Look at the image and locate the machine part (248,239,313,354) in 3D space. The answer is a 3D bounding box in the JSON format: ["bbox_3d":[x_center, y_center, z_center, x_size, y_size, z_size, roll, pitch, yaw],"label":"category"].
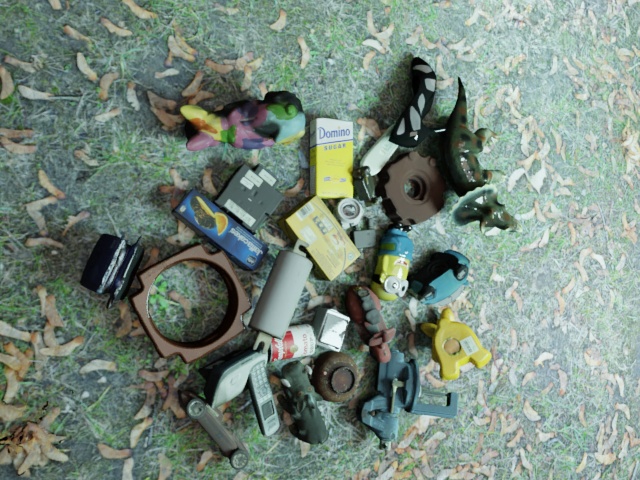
[{"bbox_3d":[-0.080,0.109,1.083,0.079,0.079,0.243,27,74,-19],"label":"machine part"}]

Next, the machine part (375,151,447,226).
[{"bbox_3d":[0.219,-0.122,1.279,0.179,0.056,0.179,1,88,-22],"label":"machine part"}]

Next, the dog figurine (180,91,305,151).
[{"bbox_3d":[-0.162,-0.231,1.066,0.219,0.192,0.108,-14,100,-38],"label":"dog figurine"}]

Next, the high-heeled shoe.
[{"bbox_3d":[0.206,-0.326,1.267,0.145,0.086,0.249,-9,65,-8],"label":"high-heeled shoe"}]

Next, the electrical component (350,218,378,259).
[{"bbox_3d":[0.103,-0.003,1.243,0.063,0.021,0.094,-5,89,-23],"label":"electrical component"}]

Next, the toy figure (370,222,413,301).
[{"bbox_3d":[0.168,0.052,1.238,0.082,0.089,0.180,13,74,-9],"label":"toy figure"}]

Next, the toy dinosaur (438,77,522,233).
[{"bbox_3d":[0.343,-0.189,1.270,0.192,0.131,0.404,-18,86,-52],"label":"toy dinosaur"}]

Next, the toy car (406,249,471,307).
[{"bbox_3d":[0.289,0.105,1.275,0.162,0.109,0.102,-38,120,-11],"label":"toy car"}]

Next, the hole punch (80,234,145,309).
[{"bbox_3d":[-0.388,0.047,0.992,0.092,0.116,0.142,26,78,-11],"label":"hole punch"}]

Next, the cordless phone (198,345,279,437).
[{"bbox_3d":[-0.151,0.314,1.060,0.146,0.089,0.184,-19,92,-54],"label":"cordless phone"}]

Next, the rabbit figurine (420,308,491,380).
[{"bbox_3d":[0.306,0.249,1.258,0.122,0.173,0.162,-38,64,4],"label":"rabbit figurine"}]

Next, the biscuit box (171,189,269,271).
[{"bbox_3d":[-0.202,-0.018,1.096,0.202,0.059,0.063,40,74,-16],"label":"biscuit box"}]

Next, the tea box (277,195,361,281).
[{"bbox_3d":[-0.002,-0.004,1.174,0.098,0.068,0.169,-39,103,-19],"label":"tea box"}]

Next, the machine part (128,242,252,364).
[{"bbox_3d":[-0.254,0.122,1.055,0.201,0.087,0.201,-29,98,-20],"label":"machine part"}]

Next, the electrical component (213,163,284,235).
[{"bbox_3d":[-0.145,-0.093,1.126,0.115,0.058,0.134,42,73,-18],"label":"electrical component"}]

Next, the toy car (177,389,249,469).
[{"bbox_3d":[-0.208,0.368,1.061,0.053,0.089,0.202,-38,101,-18],"label":"toy car"}]

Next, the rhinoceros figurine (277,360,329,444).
[{"bbox_3d":[-0.039,0.340,1.121,0.073,0.112,0.190,-21,104,-20],"label":"rhinoceros figurine"}]

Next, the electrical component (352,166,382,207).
[{"bbox_3d":[0.109,-0.120,1.215,0.078,0.045,0.102,-50,125,-55],"label":"electrical component"}]

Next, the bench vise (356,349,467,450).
[{"bbox_3d":[0.209,0.365,1.207,0.241,0.128,0.223,8,64,-4],"label":"bench vise"}]

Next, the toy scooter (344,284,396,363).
[{"bbox_3d":[0.114,0.177,1.161,0.075,0.135,0.184,-21,80,-10],"label":"toy scooter"}]
